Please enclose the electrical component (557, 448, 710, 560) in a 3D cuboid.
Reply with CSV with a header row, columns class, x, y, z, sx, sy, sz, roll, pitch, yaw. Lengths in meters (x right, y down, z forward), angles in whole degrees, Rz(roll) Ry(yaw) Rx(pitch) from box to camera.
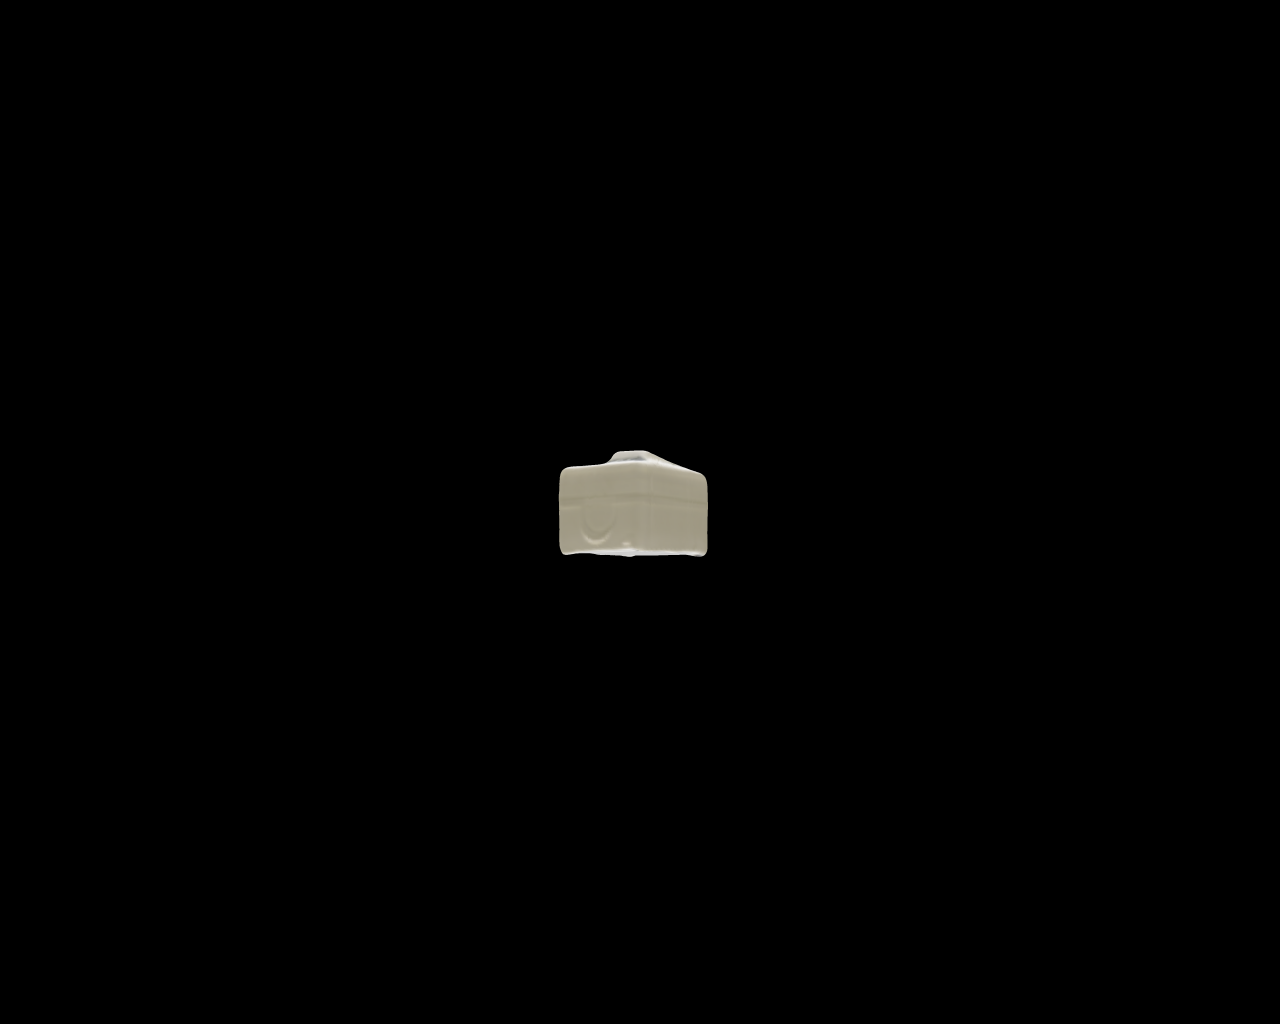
class,x,y,z,sx,sy,sz,roll,pitch,yaw
electrical component,0.001,-0.003,0.650,0.062,0.061,0.096,-3,-5,32
